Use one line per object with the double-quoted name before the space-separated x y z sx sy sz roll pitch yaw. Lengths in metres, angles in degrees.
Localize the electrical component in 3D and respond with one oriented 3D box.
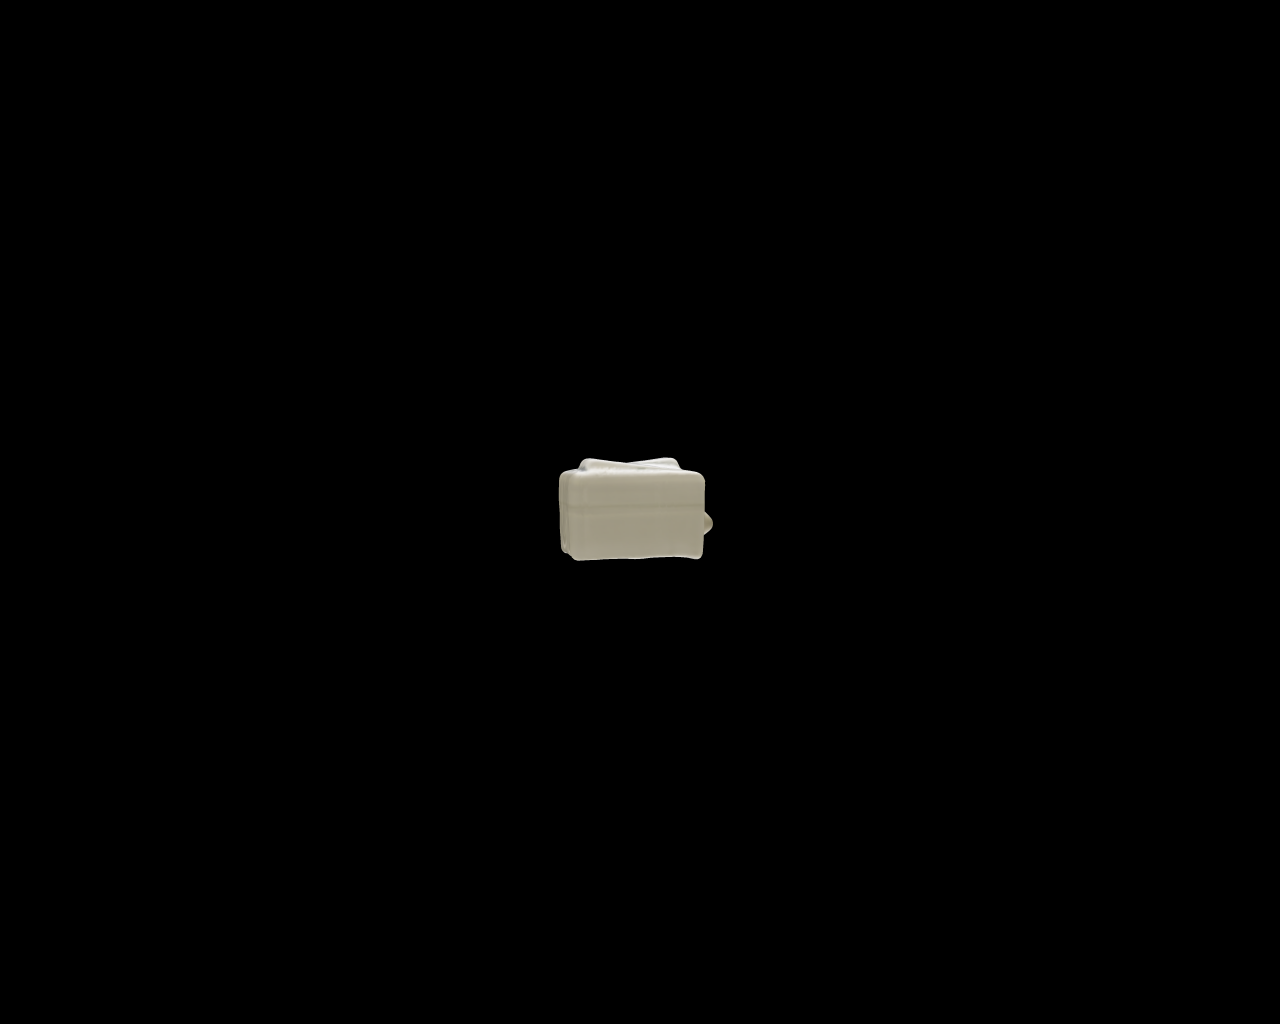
"electrical component" 0.001 -0.003 0.650 0.096 0.061 0.062 -1 4 -11
